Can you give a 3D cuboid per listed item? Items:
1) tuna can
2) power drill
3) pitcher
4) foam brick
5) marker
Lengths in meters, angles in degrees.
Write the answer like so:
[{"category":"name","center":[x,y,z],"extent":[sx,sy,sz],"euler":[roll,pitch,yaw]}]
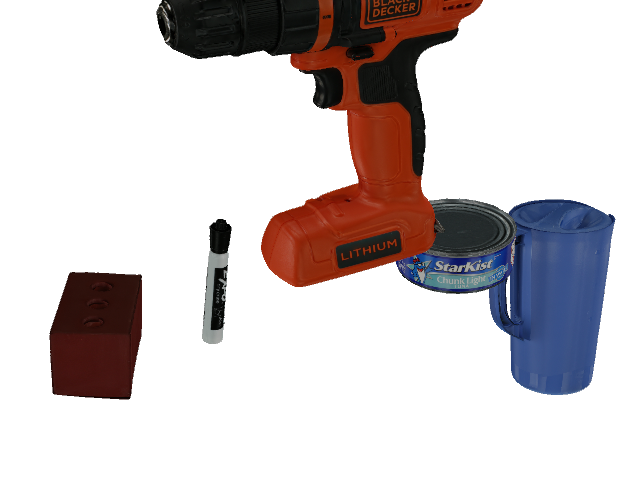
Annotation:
[{"category":"tuna can","center":[0.096,0.003,0.763],"extent":[0.086,0.034,0.086],"euler":[-2,28,1]},{"category":"power drill","center":[0.004,-0.069,0.589],"extent":[0.184,0.188,0.057],"euler":[-14,36,-21]},{"category":"pitcher","center":[0.300,0.077,1.397],"extent":[0.149,0.243,0.144],"euler":[5,21,15]},{"category":"foam brick","center":[-0.150,0.063,0.723],"extent":[0.053,0.051,0.078],"euler":[3,29,-5]},{"category":"marker","center":[-0.091,0.036,0.938],"extent":[0.020,0.121,0.020],"euler":[6,28,-3]}]
